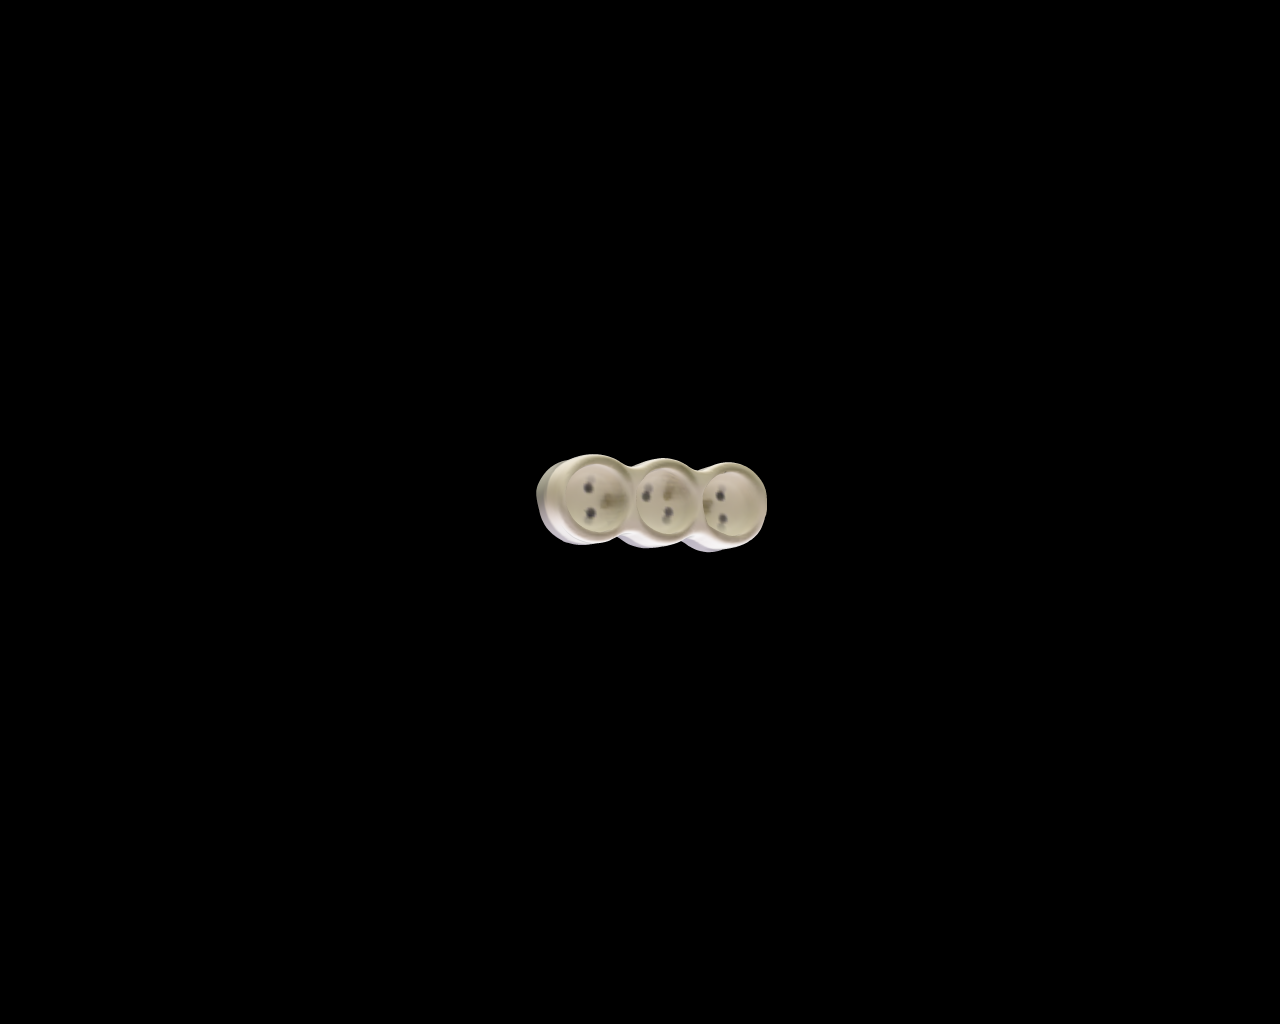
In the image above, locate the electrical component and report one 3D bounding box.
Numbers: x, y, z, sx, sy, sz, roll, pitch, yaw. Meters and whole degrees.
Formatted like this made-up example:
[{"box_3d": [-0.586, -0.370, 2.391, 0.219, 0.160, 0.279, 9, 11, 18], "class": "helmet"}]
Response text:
[{"box_3d": [0.001, -0.003, 0.650, 0.138, 0.052, 0.073, 3, -7, -26], "class": "electrical component"}]
